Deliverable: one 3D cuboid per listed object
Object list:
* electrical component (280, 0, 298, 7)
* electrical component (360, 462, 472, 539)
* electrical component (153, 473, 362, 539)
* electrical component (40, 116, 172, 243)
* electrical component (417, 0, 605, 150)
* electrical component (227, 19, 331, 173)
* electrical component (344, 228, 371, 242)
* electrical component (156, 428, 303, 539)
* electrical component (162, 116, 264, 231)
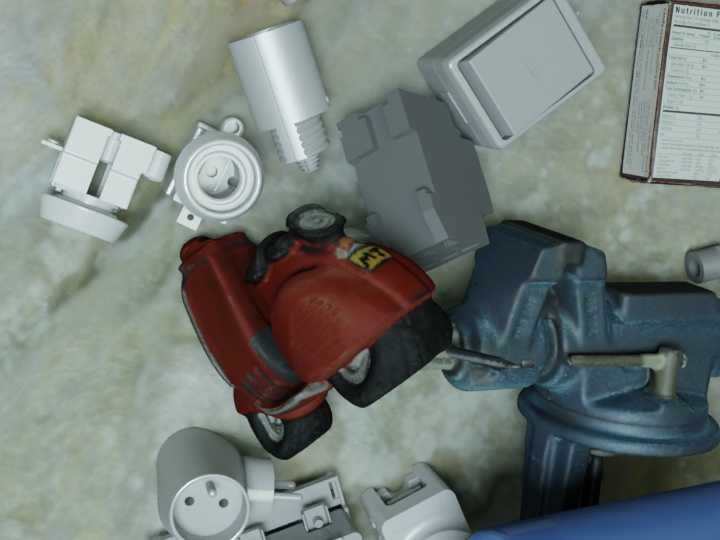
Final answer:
[{"bbox_3d":[-0.034,-0.196,0.574,0.079,0.044,0.077,-38,109,10],"label":"electrical component"},{"bbox_3d":[0.044,0.176,0.669,0.050,0.056,0.089,-26,107,-10],"label":"electrical component"},{"bbox_3d":[-0.058,0.181,0.637,0.121,0.063,0.078,-18,105,-12],"label":"electrical component"},{"bbox_3d":[-0.142,-0.047,0.577,0.066,0.048,0.055,21,87,-19],"label":"electrical component"},{"bbox_3d":[0.093,-0.121,0.621,0.096,0.061,0.061,-37,108,-6],"label":"electrical component"},{"bbox_3d":[-0.040,-0.093,0.598,0.043,0.043,0.081,-22,106,-11],"label":"electrical component"},{"bbox_3d":[0.000,0.000,0.618,0.043,0.062,0.043,-3,102,-15],"label":"electrical component"},{"bbox_3d":[-0.073,0.124,0.613,0.079,0.077,0.043,7,99,-17],"label":"electrical component"},{"bbox_3d":[-0.079,-0.052,0.588,0.048,0.055,0.066,26,93,-19],"label":"electrical component"}]
